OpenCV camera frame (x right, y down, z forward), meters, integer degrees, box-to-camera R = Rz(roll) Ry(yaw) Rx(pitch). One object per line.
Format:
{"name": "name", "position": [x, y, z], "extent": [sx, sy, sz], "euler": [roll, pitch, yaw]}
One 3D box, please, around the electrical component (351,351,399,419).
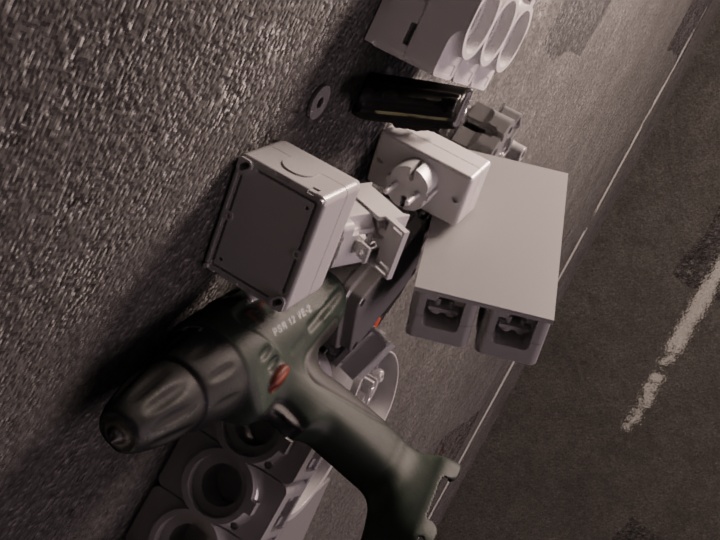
{"name": "electrical component", "position": [-0.002, 0.119, 1.068], "extent": [0.099, 0.064, 0.099], "euler": [-54, 163, -24]}

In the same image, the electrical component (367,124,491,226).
{"name": "electrical component", "position": [0.045, -0.070, 0.836], "extent": [0.076, 0.083, 0.047], "euler": [-42, 156, -49]}

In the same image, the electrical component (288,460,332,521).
{"name": "electrical component", "position": [-0.062, 0.161, 0.959], "extent": [0.108, 0.060, 0.108], "euler": [-54, 164, -24]}

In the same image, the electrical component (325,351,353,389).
{"name": "electrical component", "position": [-0.017, 0.085, 0.996], "extent": [0.055, 0.045, 0.045], "euler": [-57, 164, -15]}

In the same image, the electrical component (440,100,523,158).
{"name": "electrical component", "position": [0.104, -0.122, 0.984], "extent": [0.078, 0.057, 0.058], "euler": [-56, 164, -16]}

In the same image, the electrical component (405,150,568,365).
{"name": "electrical component", "position": [0.106, -0.014, 0.880], "extent": [0.186, 0.105, 0.060], "euler": [-73, 175, -47]}

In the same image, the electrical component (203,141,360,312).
{"name": "electrical component", "position": [-0.048, -0.023, 0.665], "extent": [0.061, 0.062, 0.096], "euler": [-33, 149, -60]}

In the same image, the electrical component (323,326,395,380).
{"name": "electrical component", "position": [-0.009, 0.058, 0.927], "extent": [0.042, 0.064, 0.081], "euler": [-46, 170, 3]}

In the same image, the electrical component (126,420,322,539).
{"name": "electrical component", "position": [-0.094, 0.156, 0.793], "extent": [0.150, 0.089, 0.062], "euler": [-61, 165, 2]}

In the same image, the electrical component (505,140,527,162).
{"name": "electrical component", "position": [0.133, -0.126, 1.056], "extent": [0.048, 0.062, 0.048], "euler": [-54, 163, -24]}

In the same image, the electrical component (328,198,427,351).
{"name": "electrical component", "position": [0.000, 0.000, 0.871], "extent": [0.113, 0.057, 0.078], "euler": [-50, 162, -34]}

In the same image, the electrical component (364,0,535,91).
{"name": "electrical component", "position": [0.072, -0.182, 0.762], "extent": [0.089, 0.062, 0.150], "euler": [-64, 164, 14]}

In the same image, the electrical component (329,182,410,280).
{"name": "electrical component", "position": [-0.007, -0.031, 0.774], "extent": [0.064, 0.081, 0.042], "euler": [-10, 132, -41]}

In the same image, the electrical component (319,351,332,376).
{"name": "electrical component", "position": [-0.044, 0.087, 0.916], "extent": [0.048, 0.048, 0.062], "euler": [-66, 172, 18]}
